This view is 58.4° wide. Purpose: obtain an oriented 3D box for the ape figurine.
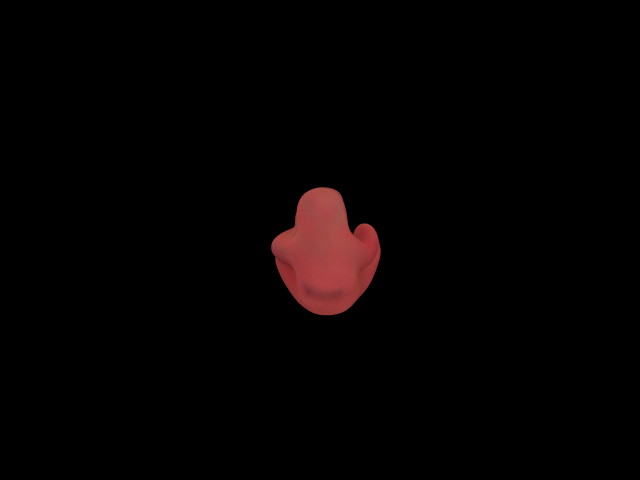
[{"bbox_3d":[0.004,0.001,0.400,0.077,0.092,0.076,7,47,7],"label":"ape figurine"}]
